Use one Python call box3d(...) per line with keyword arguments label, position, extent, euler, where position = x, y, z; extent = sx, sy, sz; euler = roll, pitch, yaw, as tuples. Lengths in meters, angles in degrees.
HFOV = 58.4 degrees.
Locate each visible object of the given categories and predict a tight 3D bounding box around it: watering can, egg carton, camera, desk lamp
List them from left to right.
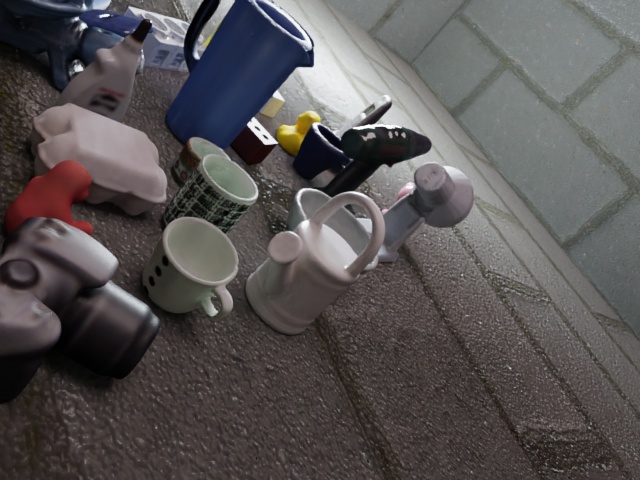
box3d(label="camera", position=(-0.200, 0.058, 0.456), extent=(0.137, 0.100, 0.143), euler=(37, 25, -16))
box3d(label="egg carton", position=(-0.249, -0.090, 0.652), extent=(0.151, 0.069, 0.107), euler=(17, 36, -45))
box3d(label="watering can", position=(-0.001, 0.024, 0.705), extent=(0.101, 0.193, 0.173), euler=(46, 24, 4))
box3d(label="desk lamp", position=(0.177, -0.057, 1.083), extent=(0.117, 0.213, 0.204), euler=(54, 26, 20))

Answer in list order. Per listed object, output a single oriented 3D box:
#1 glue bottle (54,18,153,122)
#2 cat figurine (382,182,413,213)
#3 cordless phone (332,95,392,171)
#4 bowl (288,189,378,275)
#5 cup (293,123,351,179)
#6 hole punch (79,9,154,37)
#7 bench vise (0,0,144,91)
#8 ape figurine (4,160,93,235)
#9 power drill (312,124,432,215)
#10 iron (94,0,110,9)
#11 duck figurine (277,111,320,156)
box3d(label="glue bottle", position=(-0.251, -0.197, 0.691), extent=(0.078, 0.173, 0.037), euler=(1, 48, -57))
box3d(label="cat figurine", position=(0.190, -0.073, 1.244), extent=(0.067, 0.117, 0.128), euler=(41, 25, -8))
box3d(label="cordless phone", position=(0.091, -0.236, 1.265), extent=(0.094, 0.184, 0.147), euler=(31, 28, -27))
box3d(label="bowl", position=(0.008, 0.003, 0.895), extent=(0.168, 0.074, 0.167), euler=(35, 26, -20))
box3d(label="cup", position=(0.003, -0.155, 1.113), extent=(0.118, 0.094, 0.092), euler=(43, 24, -3))
box3d(label="hole punch", position=(-0.323, -0.316, 0.868), extent=(0.101, 0.091, 0.108), euler=(39, 25, -12))
box3d(label="bench vise", position=(-0.308, -0.311, 0.728), extent=(0.208, 0.219, 0.121), euler=(25, 31, -36))
box3d(label="ape figurine", position=(-0.248, -0.036, 0.542), extent=(0.076, 0.092, 0.077), euler=(2, 48, -56))
box3d(label="power drill", position=(0.091, -0.135, 1.079), extent=(0.230, 0.208, 0.075), euler=(2, 47, -56))
box3d(label="iron", position=(-0.389, -0.461, 0.934), extent=(0.119, 0.141, 0.258), euler=(42, 24, -4))
box3d(label="duck figurine", position=(-0.036, -0.225, 1.173), extent=(0.077, 0.086, 0.104), euler=(41, 25, -6))
